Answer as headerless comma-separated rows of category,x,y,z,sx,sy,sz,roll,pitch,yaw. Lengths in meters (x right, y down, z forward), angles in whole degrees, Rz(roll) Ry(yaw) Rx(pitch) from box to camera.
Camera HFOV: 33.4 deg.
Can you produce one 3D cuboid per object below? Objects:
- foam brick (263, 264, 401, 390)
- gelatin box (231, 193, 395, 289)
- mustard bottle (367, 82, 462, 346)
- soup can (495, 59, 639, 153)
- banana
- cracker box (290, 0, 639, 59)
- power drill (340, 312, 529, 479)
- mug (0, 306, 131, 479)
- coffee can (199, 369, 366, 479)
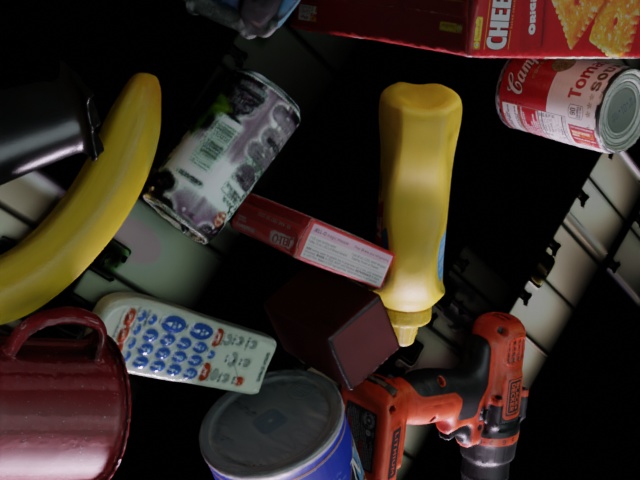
foam brick,0.007,0.060,0.757,0.053,0.078,0.051,-39,128,-21
gelatin box,-0.005,0.001,0.726,0.089,0.073,0.030,21,92,-44
mustard bottle,0.066,-0.013,0.774,0.058,0.096,0.192,2,110,-1
soup can,0.198,-0.111,0.840,0.068,0.102,0.068,-16,116,-36
banana,-0.151,-0.012,0.619,0.197,0.037,0.069,-45,132,-19
cracker box,0.114,-0.162,0.705,0.213,0.164,0.072,-7,108,-39
power drill,0.097,0.161,0.889,0.187,0.057,0.184,-11,109,-41
mug,-0.161,0.087,0.609,0.081,0.093,0.117,7,122,-37
coffee can,-0.017,0.178,0.763,0.102,0.103,0.140,-35,126,-26
